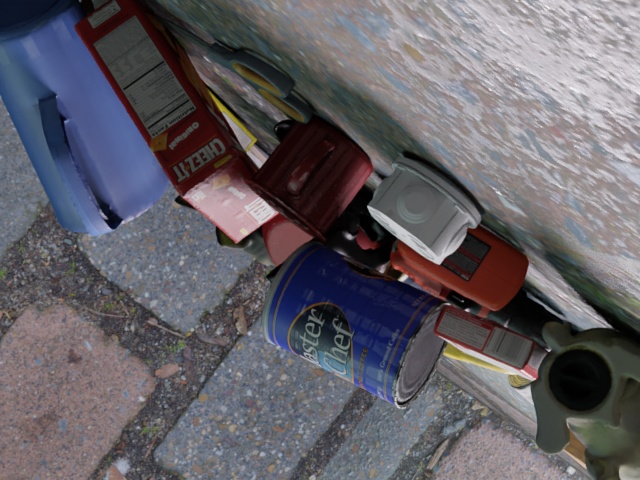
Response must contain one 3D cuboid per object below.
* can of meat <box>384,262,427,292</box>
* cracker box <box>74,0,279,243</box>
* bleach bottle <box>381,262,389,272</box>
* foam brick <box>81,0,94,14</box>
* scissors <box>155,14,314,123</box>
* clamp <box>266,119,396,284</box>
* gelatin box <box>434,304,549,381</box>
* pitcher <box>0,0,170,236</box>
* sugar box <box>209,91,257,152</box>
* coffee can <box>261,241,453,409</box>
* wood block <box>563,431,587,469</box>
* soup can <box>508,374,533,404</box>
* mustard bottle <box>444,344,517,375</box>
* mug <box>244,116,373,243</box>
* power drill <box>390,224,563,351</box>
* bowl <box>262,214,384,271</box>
[{"bbox_3d":[0.122,0.042,1.135,0.084,0.057,0.102,35,177,-7],"label":"can of meat"},{"bbox_3d":[-0.131,-0.117,1.035,0.214,0.072,0.164,56,-177,20],"label":"cracker box"},{"bbox_3d":[0.095,0.035,1.251,0.251,0.068,0.102,35,175,9],"label":"bleach bottle"},{"bbox_3d":[-0.261,-0.246,1.244,0.051,0.053,0.078,40,174,-31],"label":"foam brick"},{"bbox_3d":[-0.073,-0.151,0.944,0.096,0.016,0.202,41,175,-38],"label":"scissors"},{"bbox_3d":[0.015,-0.007,1.073,0.036,0.164,0.209,-8,154,36],"label":"clamp"},{"bbox_3d":[0.149,0.089,0.901,0.089,0.030,0.073,22,174,34],"label":"gelatin box"},{"bbox_3d":[-0.257,-0.130,1.098,0.149,0.144,0.243,18,141,39],"label":"pitcher"},{"bbox_3d":[-0.158,-0.169,1.271,0.093,0.048,0.176,34,171,42],"label":"sugar box"},{"bbox_3d":[0.033,0.074,0.950,0.140,0.103,0.102,24,171,24],"label":"coffee can"},{"bbox_3d":[0.353,0.236,1.062,0.090,0.090,0.206,40,175,-41],"label":"wood block"},{"bbox_3d":[0.264,0.163,1.169,0.102,0.068,0.069,40,176,-18],"label":"soup can"},{"bbox_3d":[0.186,0.105,1.100,0.096,0.058,0.192,0,179,-7],"label":"mustard bottle"},{"bbox_3d":[-0.008,-0.058,0.938,0.093,0.081,0.117,37,175,8],"label":"mug"},{"bbox_3d":[0.138,0.038,0.931,0.184,0.057,0.187,31,173,13],"label":"power drill"},{"bbox_3d":[-0.008,0.001,1.192,0.162,0.055,0.162,20,133,22],"label":"bowl"}]
